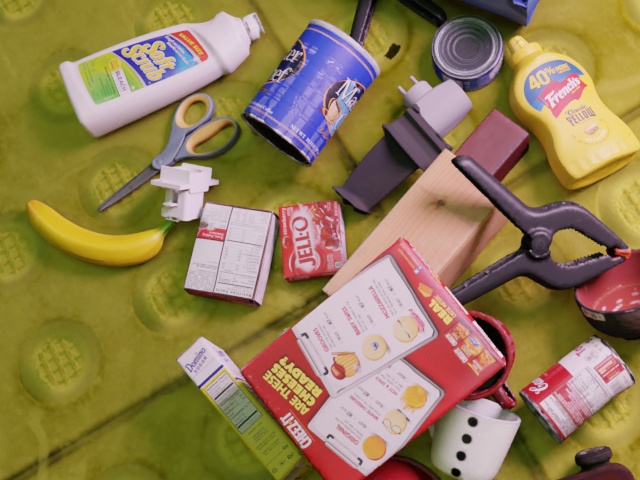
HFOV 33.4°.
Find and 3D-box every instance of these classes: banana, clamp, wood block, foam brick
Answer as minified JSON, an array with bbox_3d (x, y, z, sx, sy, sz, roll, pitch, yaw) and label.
[{"bbox_3d":[-0.273,-0.004,1.296,0.198,0.037,0.069,8,60,11],"label":"banana"},{"bbox_3d":[0.085,-0.312,1.305,0.120,0.039,0.171,-8,71,-2],"label":"clamp"},{"bbox_3d":[0.219,0.012,1.121,0.210,0.036,0.164,13,97,-8],"label":"clamp"},{"bbox_3d":[0.109,0.014,1.182,0.091,0.090,0.206,40,86,20],"label":"wood block"},{"bbox_3d":[0.194,-0.099,1.215,0.051,0.053,0.078,40,84,18],"label":"foam brick"}]

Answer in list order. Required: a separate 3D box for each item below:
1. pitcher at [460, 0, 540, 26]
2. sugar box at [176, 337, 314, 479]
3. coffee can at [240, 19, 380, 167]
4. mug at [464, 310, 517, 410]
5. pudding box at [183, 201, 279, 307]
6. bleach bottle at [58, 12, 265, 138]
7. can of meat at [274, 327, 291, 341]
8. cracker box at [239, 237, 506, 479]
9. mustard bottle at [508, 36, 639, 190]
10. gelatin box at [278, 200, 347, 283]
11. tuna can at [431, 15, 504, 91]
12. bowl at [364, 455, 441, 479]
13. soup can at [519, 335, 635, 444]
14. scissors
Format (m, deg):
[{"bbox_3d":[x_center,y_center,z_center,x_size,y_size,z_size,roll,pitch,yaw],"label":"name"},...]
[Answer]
[{"bbox_3d":[0.157,-0.353,1.245,0.243,0.149,0.145,21,89,10],"label":"pitcher"},{"bbox_3d":[-0.079,0.189,1.171,0.048,0.093,0.176,-45,70,-3],"label":"sugar box"},{"bbox_3d":[-0.011,-0.172,1.251,0.103,0.102,0.140,35,84,18],"label":"coffee can"},{"bbox_3d":[0.171,0.130,1.135,0.093,0.081,0.117,-41,77,12],"label":"mug"},{"bbox_3d":[-0.103,0.016,1.252,0.090,0.039,0.113,9,78,14],"label":"pudding box"},{"bbox_3d":[-0.191,-0.222,1.325,0.251,0.068,0.102,-25,70,1],"label":"bleach bottle"},{"bbox_3d":[-0.005,0.145,1.172,0.102,0.084,0.057,37,85,18],"label":"can of meat"},{"bbox_3d":[0.054,0.126,1.077,0.214,0.072,0.164,-40,81,6],"label":"cracker box"},{"bbox_3d":[0.270,-0.155,1.210,0.096,0.058,0.192,-26,69,-13],"label":"mustard bottle"},{"bbox_3d":[-0.008,0.002,1.241,0.073,0.030,0.089,-7,73,10],"label":"gelatin box"},{"bbox_3d":[0.174,-0.222,1.263,0.086,0.033,0.086,-3,74,10],"label":"tuna can"},{"bbox_3d":[0.066,0.306,1.129,0.162,0.055,0.162,-3,75,11],"label":"bowl"},{"bbox_3d":[0.270,0.156,1.121,0.102,0.068,0.068,-38,71,-1],"label":"soup can"},{"bbox_3d":[-0.196,-0.114,1.320,0.202,0.016,0.096,-23,70,5],"label":"scissors"}]
